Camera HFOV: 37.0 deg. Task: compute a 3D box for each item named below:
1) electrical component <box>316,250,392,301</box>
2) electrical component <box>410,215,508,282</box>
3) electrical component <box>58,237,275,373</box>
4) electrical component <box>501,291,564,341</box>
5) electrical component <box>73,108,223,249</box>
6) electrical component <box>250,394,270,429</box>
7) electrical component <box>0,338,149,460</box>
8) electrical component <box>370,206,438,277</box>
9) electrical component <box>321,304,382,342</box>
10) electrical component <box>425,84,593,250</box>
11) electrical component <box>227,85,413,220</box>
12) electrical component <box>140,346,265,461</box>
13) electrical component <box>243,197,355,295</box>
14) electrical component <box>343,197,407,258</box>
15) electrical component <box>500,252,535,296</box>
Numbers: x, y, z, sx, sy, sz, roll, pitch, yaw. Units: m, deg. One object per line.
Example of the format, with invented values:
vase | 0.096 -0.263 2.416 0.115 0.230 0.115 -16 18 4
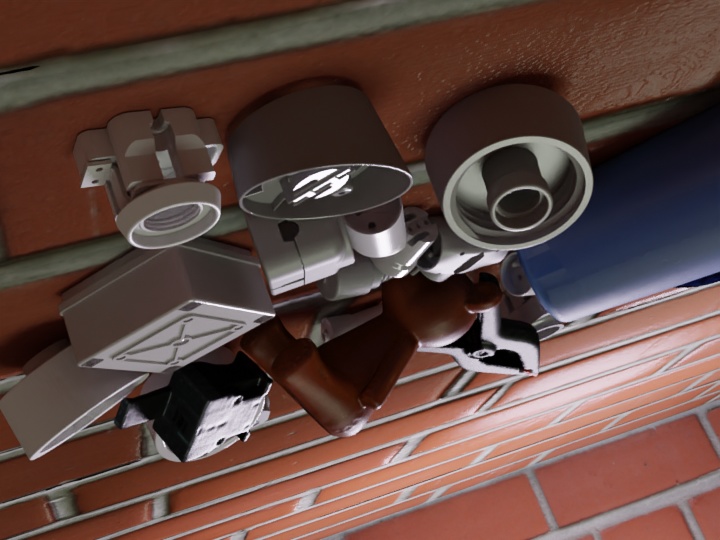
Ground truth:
electrical component | 0.000 0.000 0.863 0.078 0.040 0.040 -11 159 -29
electrical component | 0.072 -0.016 0.892 0.077 0.043 0.079 -6 156 -38
electrical component | -0.135 0.026 0.764 0.109 0.056 0.109 -29 160 21
electrical component | 0.186 0.046 1.171 0.050 0.055 0.089 -8 158 -35
electrical component | -0.109 -0.048 0.583 0.078 0.057 0.058 -11 159 -29
electrical component | -0.131 0.133 1.078 0.080 0.051 0.080 -19 162 -7
electrical component | -0.223 0.087 0.819 0.108 0.060 0.108 -37 178 -2
electrical component | 0.034 -0.023 0.841 0.040 0.040 0.046 -6 151 -39
electrical component | -0.004 0.058 1.024 0.065 0.044 0.044 -8 158 -21
electrical component | 0.100 -0.060 0.704 0.108 0.060 0.108 -4 136 -4
electrical component | -0.026 -0.061 0.626 0.099 0.064 0.099 -19 161 -7
electrical component | -0.148 0.115 0.979 0.108 0.060 0.108 -24 143 -20
electrical component | -0.041 -0.021 0.717 0.059 0.053 0.095 -19 174 -5
electrical component | 0.011 -0.032 0.779 0.043 0.043 0.081 -21 162 -2
electrical component | 0.189 -0.007 1.047 0.077 0.043 0.079 -4 154 -42
